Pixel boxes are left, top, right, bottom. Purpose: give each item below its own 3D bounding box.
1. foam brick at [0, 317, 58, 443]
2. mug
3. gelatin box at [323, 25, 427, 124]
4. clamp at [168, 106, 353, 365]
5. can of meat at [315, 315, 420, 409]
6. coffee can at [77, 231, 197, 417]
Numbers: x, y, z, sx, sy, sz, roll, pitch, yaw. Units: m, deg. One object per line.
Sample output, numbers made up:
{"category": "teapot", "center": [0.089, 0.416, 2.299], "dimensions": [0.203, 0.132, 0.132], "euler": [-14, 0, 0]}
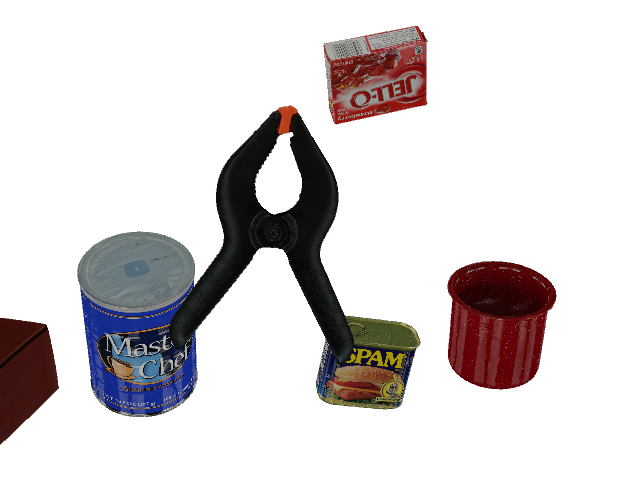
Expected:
{"category": "foam brick", "center": [-0.219, 0.093, 0.705], "dimensions": [0.053, 0.051, 0.078], "euler": [7, 29, 23]}
{"category": "mug", "center": [0.154, 0.070, 0.948], "dimensions": [0.093, 0.081, 0.117], "euler": [-1, 30, -4]}
{"category": "gelatin box", "center": [0.050, -0.147, 0.951], "dimensions": [0.089, 0.030, 0.073], "euler": [-12, -42, -5]}
{"category": "clamp", "center": [-0.041, 0.000, 0.693], "dimensions": [0.120, 0.171, 0.039], "euler": [-3, 3, -10]}
{"category": "can of meat", "center": [0.050, 0.135, 1.172], "dimensions": [0.102, 0.084, 0.057], "euler": [8, 23, -11]}
{"category": "coffee can", "center": [-0.165, 0.077, 0.982], "dimensions": [0.103, 0.140, 0.103], "euler": [2, 39, -2]}
